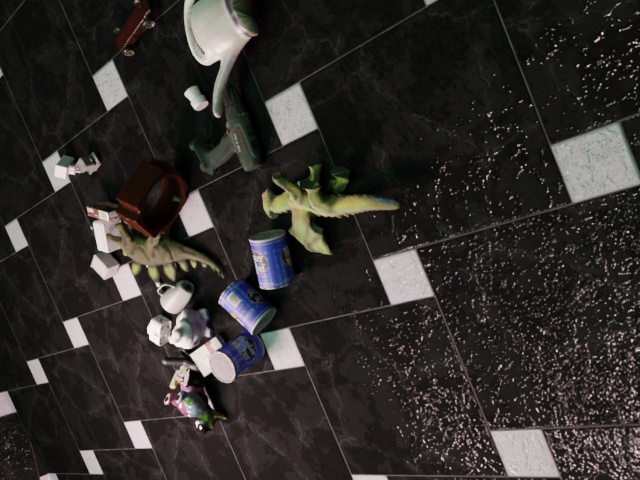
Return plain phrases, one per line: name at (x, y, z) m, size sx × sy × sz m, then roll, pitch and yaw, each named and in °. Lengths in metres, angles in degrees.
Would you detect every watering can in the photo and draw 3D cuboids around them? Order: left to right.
watering can at (-0.240, -0.503, 1.292) m, size 0.222 × 0.105 × 0.348 m, roll -18°, pitch 87°, yaw 35°

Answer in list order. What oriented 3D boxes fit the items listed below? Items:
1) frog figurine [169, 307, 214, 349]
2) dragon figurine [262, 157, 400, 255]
frog figurine at (-0.433, 0.292, 1.654) m, size 0.123 × 0.161 × 0.135 m, roll 25°, pitch 119°, yaw 25°
dragon figurine at (0.004, -0.066, 1.310) m, size 0.413 × 0.124 × 0.237 m, roll 25°, pitch 135°, yaw 27°
